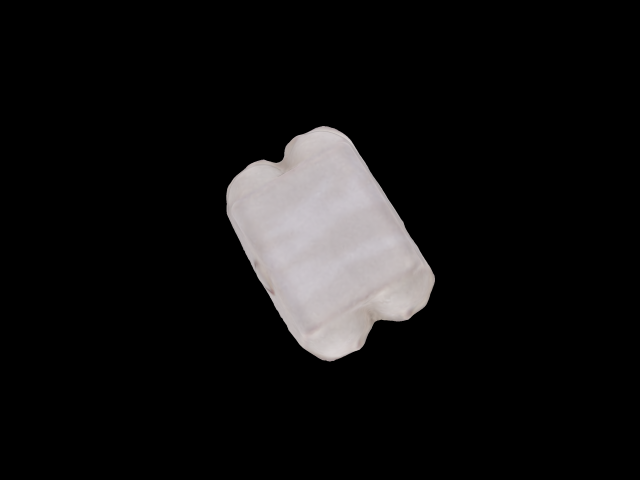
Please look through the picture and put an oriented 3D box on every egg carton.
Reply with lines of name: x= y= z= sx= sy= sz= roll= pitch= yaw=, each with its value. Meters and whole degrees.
egg carton: x=0.004 y=0.001 z=0.400 sx=0.107 sy=0.069 sz=0.150 roll=-31 pitch=82 yaw=-4
